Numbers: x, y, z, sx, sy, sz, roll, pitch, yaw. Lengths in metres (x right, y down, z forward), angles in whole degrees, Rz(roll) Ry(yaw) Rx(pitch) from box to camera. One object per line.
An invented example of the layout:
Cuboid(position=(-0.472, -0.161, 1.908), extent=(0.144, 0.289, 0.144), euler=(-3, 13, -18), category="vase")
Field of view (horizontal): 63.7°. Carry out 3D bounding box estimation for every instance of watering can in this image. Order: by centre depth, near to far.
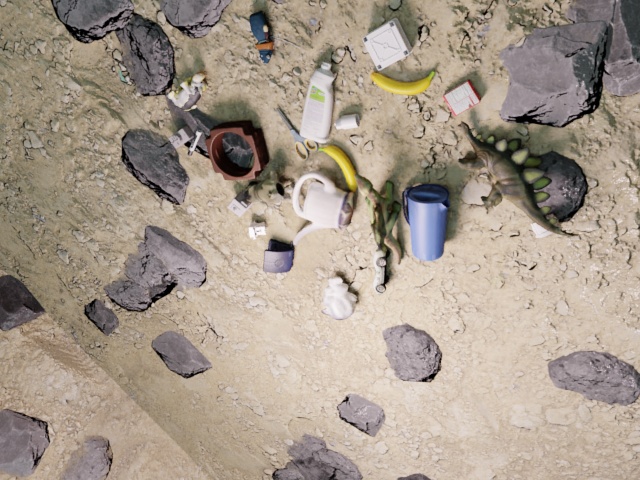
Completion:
Cuboid(position=(0.006, -0.093, 1.841), extent=(0.225, 0.106, 0.339), euler=(18, 131, 12), category="watering can")

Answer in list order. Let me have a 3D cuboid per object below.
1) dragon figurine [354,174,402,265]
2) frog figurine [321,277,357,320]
Cuboid(position=(0.202, -0.044, 1.704), extent=(0.121, 0.247, 0.405), euler=(-14, 111, 23), category="dragon figurine")
Cuboid(position=(0.079, 0.223, 1.987), extent=(0.137, 0.125, 0.156), euler=(2, 116, -17), category="frog figurine")
